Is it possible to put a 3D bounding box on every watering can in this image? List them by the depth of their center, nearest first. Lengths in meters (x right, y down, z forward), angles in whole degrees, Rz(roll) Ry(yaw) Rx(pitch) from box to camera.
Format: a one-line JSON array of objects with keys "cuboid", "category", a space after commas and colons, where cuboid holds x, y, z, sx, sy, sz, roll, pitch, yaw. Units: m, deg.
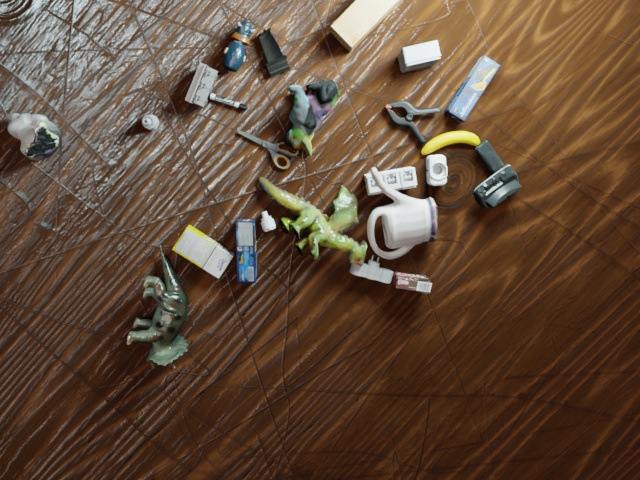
[{"cuboid": [0.252, -0.081, 1.569, 0.224, 0.106, 0.339, -10, 127, -5], "category": "watering can"}]

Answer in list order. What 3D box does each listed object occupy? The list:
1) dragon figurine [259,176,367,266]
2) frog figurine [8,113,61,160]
[{"cuboid": [0.005, -0.082, 1.624, 0.244, 0.121, 0.412, -30, 84, -14], "category": "dragon figurine"}, {"cuboid": [-0.887, -0.324, 1.592, 0.161, 0.123, 0.135, 27, 110, 32], "category": "frog figurine"}]
